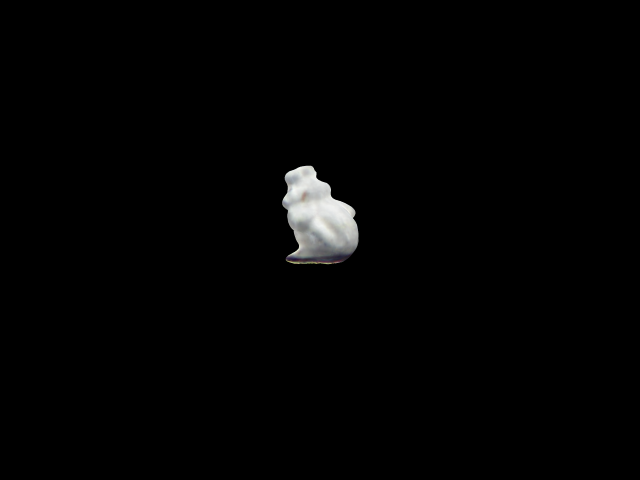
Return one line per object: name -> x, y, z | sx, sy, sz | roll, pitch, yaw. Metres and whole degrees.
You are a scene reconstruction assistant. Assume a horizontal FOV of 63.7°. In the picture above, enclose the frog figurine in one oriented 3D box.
frog figurine -> 0.003, -0.043, 0.850 | 0.138, 0.159, 0.123 | -5, 7, -39
